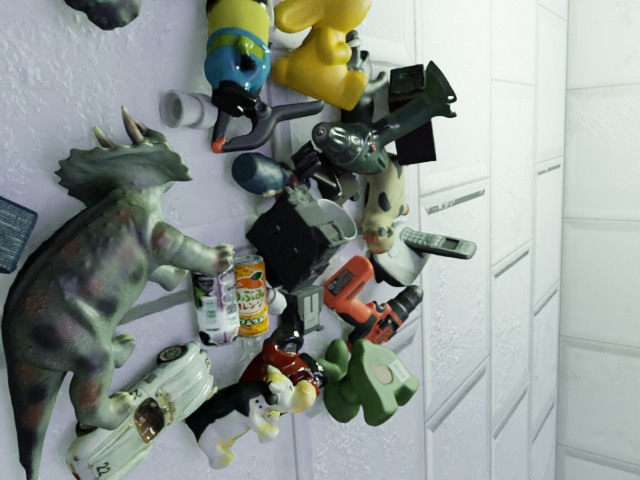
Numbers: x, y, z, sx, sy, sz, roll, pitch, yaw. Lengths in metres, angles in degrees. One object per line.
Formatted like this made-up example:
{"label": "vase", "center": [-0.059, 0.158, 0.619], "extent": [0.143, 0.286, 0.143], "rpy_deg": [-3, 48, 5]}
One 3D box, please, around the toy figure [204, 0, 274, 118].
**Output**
{"label": "toy figure", "center": [-0.103, -0.247, 0.668], "extent": [0.089, 0.082, 0.180], "rpy_deg": [39, 51, -54]}

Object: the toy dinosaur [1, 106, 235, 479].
{"label": "toy dinosaur", "center": [-0.228, 0.047, 0.529], "extent": [0.192, 0.131, 0.405], "rpy_deg": [43, 63, -33]}

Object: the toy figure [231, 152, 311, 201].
{"label": "toy figure", "center": [-0.066, -0.090, 0.781], "extent": [0.154, 0.058, 0.064], "rpy_deg": [11, 90, -61]}

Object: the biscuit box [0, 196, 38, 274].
{"label": "biscuit box", "center": [-0.331, -0.033, 0.415], "extent": [0.202, 0.059, 0.063], "rpy_deg": [36, 64, -49]}

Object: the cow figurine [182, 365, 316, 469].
{"label": "cow figurine", "center": [-0.093, 0.217, 0.710], "extent": [0.167, 0.068, 0.098], "rpy_deg": [-31, 100, -4]}

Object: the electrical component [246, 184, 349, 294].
{"label": "electrical component", "center": [-0.039, 0.006, 0.763], "extent": [0.058, 0.115, 0.134], "rpy_deg": [-12, 147, -52]}

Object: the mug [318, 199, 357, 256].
{"label": "mug", "center": [-0.002, -0.003, 0.841], "extent": [0.081, 0.107, 0.109], "rpy_deg": [51, 29, 11]}

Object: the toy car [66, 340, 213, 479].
{"label": "toy car", "center": [-0.199, 0.197, 0.627], "extent": [0.202, 0.056, 0.073], "rpy_deg": [-40, 125, -44]}

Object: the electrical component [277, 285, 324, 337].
{"label": "electrical component", "center": [-0.031, 0.093, 0.858], "extent": [0.075, 0.048, 0.119], "rpy_deg": [-8, 102, -55]}

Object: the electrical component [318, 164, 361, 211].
{"label": "electrical component", "center": [0.034, -0.097, 0.934], "extent": [0.078, 0.045, 0.102], "rpy_deg": [-48, 134, -3]}

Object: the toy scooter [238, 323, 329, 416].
{"label": "toy scooter", "center": [-0.063, 0.213, 0.801], "extent": [0.135, 0.075, 0.183], "rpy_deg": [-46, 142, -17]}

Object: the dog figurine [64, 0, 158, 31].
{"label": "dog figurine", "center": [-0.193, -0.315, 0.540], "extent": [0.219, 0.109, 0.191], "rpy_deg": [-30, 118, -46]}

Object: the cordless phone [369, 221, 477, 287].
{"label": "cordless phone", "center": [0.205, 0.037, 1.064], "extent": [0.146, 0.184, 0.088], "rpy_deg": [-48, 135, -41]}

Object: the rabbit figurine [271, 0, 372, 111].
{"label": "rabbit figurine", "center": [0.005, -0.298, 0.790], "extent": [0.162, 0.122, 0.173], "rpy_deg": [21, 112, -18]}

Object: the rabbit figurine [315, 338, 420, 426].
{"label": "rabbit figurine", "center": [0.053, 0.254, 0.923], "extent": [0.159, 0.170, 0.121], "rpy_deg": [47, 40, 7]}

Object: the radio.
{"label": "radio", "center": [0.173, -0.241, 1.008], "extent": [0.230, 0.073, 0.130], "rpy_deg": [-77, 156, -59]}

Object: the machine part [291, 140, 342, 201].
{"label": "machine part", "center": [-0.001, -0.104, 0.820], "extent": [0.138, 0.039, 0.084], "rpy_deg": [24, 52, -69]}

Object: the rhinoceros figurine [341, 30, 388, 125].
{"label": "rhinoceros figurine", "center": [0.057, -0.261, 0.928], "extent": [0.112, 0.073, 0.190], "rpy_deg": [-23, 114, -40]}

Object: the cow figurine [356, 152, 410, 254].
{"label": "cow figurine", "center": [0.119, -0.069, 1.018], "extent": [0.127, 0.086, 0.194], "rpy_deg": [-9, 103, -60]}

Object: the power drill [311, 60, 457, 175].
{"label": "power drill", "center": [0.103, -0.175, 0.814], "extent": [0.086, 0.207, 0.232], "rpy_deg": [55, 9, 16]}
